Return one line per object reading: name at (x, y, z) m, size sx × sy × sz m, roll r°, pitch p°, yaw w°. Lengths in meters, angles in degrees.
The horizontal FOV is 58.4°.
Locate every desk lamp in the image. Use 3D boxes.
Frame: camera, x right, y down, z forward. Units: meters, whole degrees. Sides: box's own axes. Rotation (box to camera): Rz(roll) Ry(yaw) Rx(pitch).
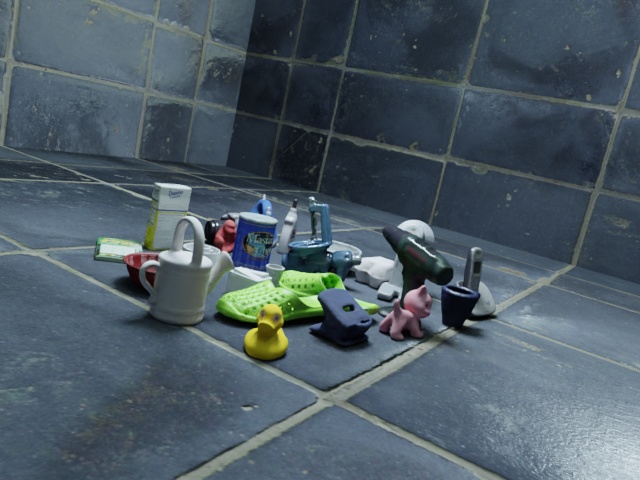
desk lamp at (0.241, 0.052, 1.568) m, size 0.117 × 0.213 × 0.203 m, roll 14°, pitch 11°, yaw 10°

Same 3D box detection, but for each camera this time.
camera at (-0.282, -0.038, 1.742) m, size 0.137 × 0.101 × 0.142 m, roll 5°, pitch 13°, yaw -32°

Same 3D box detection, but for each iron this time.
iron at (-0.183, -0.064, 1.882) m, size 0.119 × 0.141 × 0.258 m, roll 9°, pitch 11°, yaw -15°

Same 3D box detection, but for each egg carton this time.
egg carton at (0.174, 0.094, 1.662) m, size 0.107 × 0.069 × 0.151 m, roll 20°, pitch 13°, yaw 35°

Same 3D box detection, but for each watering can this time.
watering can at (-0.248, 0.051, 1.074) m, size 0.100 × 0.194 × 0.173 m, roll 18°, pitch 12°, yaw 28°

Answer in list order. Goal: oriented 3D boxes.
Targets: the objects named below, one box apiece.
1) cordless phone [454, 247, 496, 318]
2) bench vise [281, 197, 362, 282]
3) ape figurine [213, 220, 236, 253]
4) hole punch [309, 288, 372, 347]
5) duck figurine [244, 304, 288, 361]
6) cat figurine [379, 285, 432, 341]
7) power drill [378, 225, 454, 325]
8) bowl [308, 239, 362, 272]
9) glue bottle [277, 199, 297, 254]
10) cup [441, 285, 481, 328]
cordless phone at (0.427, 0.112, 1.545) m, size 0.093 × 0.185 × 0.148 m, roll 22°, pitch 14°, yaw 41°
bench vise at (0.013, 0.003, 1.546) m, size 0.207 × 0.220 × 0.121 m, roll 11°, pitch 11°, yaw -7°
ape figurine at (-0.268, -0.012, 1.652) m, size 0.078 × 0.092 × 0.076 m, roll 5°, pitch 13°, yaw -33°
hole punch at (0.049, 0.154, 1.156) m, size 0.100 × 0.091 × 0.109 m, roll 20°, pitch 13°, yaw 34°
duck figurine at (-0.089, 0.154, 1.010) m, size 0.077 × 0.086 × 0.105 m, roll 14°, pitch 11°, yaw 7°
cat figurine at (0.199, 0.152, 1.260) m, size 0.128 × 0.118 × 0.067 m, roll 2°, pitch 15°, yaw -43°
power drill at (0.207, 0.088, 1.355) m, size 0.076 × 0.208 × 0.228 m, roll 4°, pitch 14°, yaw -38°
bowl at (0.038, 0.052, 1.710) m, size 0.167 × 0.075 × 0.167 m, roll 12°, pitch 11°, yaw -2°
glue bottle at (-0.094, -0.043, 1.790) m, size 0.037 × 0.173 × 0.078 m, roll 14°, pitch 11°, yaw 10°
cup at (0.344, 0.167, 1.411) m, size 0.118 × 0.095 × 0.091 m, roll 5°, pitch 13°, yaw -35°
